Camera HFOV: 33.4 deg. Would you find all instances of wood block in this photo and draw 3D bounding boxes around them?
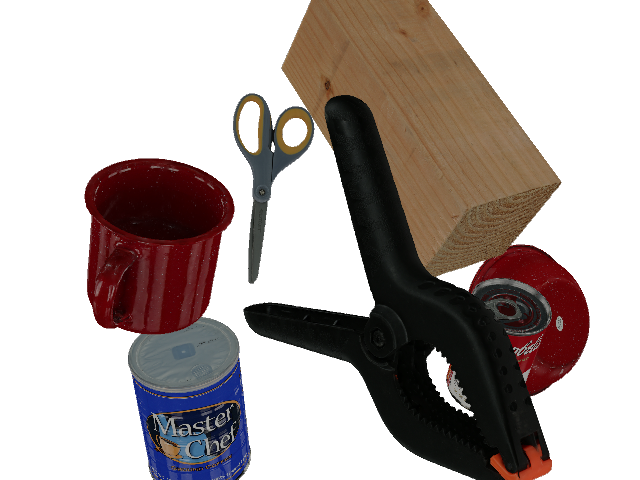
[{"bbox_3d":[0.067,-0.086,0.777,0.090,0.206,0.091,-16,-27,-32],"label":"wood block"}]

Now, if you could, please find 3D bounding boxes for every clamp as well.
[{"bbox_3d":[0.041,0.036,0.546,0.036,0.165,0.210,-13,42,-39],"label":"clamp"}]

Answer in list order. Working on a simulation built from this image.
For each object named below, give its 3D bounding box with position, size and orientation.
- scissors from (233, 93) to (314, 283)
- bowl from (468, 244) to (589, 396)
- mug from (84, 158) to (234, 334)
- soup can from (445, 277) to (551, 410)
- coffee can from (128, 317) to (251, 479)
[{"bbox_3d":[-0.044,-0.060,1.131,0.096,0.202,0.016,-8,-8,-10],"label":"scissors"},{"bbox_3d":[0.225,0.084,1.098,0.161,0.162,0.055,0,-1,-34],"label":"bowl"},{"bbox_3d":[-0.110,0.012,0.677,0.093,0.082,0.117,19,36,8],"label":"mug"},{"bbox_3d":[0.150,0.092,0.913,0.068,0.102,0.068,6,39,-5],"label":"soup can"},{"bbox_3d":[-0.123,0.158,1.019,0.103,0.140,0.103,-2,34,1],"label":"coffee can"}]
